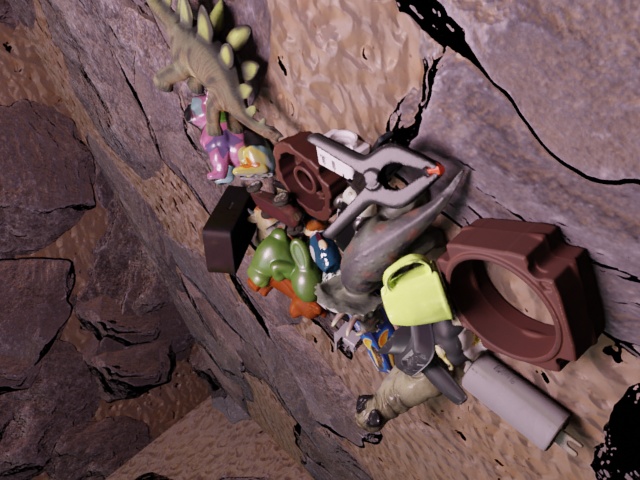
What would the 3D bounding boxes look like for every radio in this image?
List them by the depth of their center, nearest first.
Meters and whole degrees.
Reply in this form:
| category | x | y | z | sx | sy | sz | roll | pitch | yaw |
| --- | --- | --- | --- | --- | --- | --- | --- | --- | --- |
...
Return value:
| category | x | y | z | sx | sy | sz | roll | pitch | yaw |
| --- | --- | --- | --- | --- | --- | --- | --- | --- | --- |
| radio | -0.215 | -0.026 | 1.307 | 0.073 | 0.230 | 0.130 | 6 | 123 | 7 |

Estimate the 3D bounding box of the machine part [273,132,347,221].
| category | x | y | z | sx | sy | sz | roll | pitch | yaw |
| --- | --- | --- | --- | --- | --- | --- | --- | --- | --- |
| machine part | -0.018 | -0.125 | 1.054 | 0.179 | 0.056 | 0.179 | 41 | 153 | 26 |

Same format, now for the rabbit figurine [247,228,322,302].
| category | x | y | z | sx | sy | sz | roll | pitch | yaw |
| --- | --- | --- | --- | --- | --- | --- | --- | --- | --- |
| rabbit figurine | -0.053 | 0.059 | 1.210 | 0.170 | 0.121 | 0.159 | 39 | 116 | 24 |

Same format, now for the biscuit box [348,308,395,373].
| category | x | y | z | sx | sy | sz | roll | pitch | yaw |
| --- | --- | --- | --- | --- | --- | --- | --- | --- | --- |
| biscuit box | 0.125 | 0.203 | 1.205 | 0.059 | 0.063 | 0.202 | -4 | 119 | 60 |

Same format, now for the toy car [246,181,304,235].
| category | x | y | z | sx | sy | sz | roll | pitch | yaw |
| --- | --- | --- | --- | --- | --- | --- | --- | --- | --- |
| toy car | -0.096 | -0.075 | 1.164 | 0.202 | 0.053 | 0.089 | 30 | 154 | 57 |

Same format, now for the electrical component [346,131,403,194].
| category | x | y | z | sx | sy | sz | roll | pitch | yaw |
| --- | --- | --- | --- | --- | --- | --- | --- | --- | --- |
| electrical component | 0.095 | -0.120 | 0.846 | 0.048 | 0.075 | 0.119 | 51 | 151 | 7 |

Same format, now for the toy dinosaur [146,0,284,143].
| category | x | y | z | sx | sy | sz | roll | pitch | yaw |
| --- | --- | --- | --- | --- | --- | --- | --- | --- | --- |
| toy dinosaur | -0.231 | -0.359 | 1.030 | 0.471 | 0.105 | 0.198 | 44 | 127 | 10 |

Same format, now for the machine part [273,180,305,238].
| category | x | y | z | sx | sy | sz | roll | pitch | yaw |
| --- | --- | --- | --- | --- | --- | --- | --- | --- | --- |
| machine part | -0.065 | -0.071 | 1.225 | 0.084 | 0.039 | 0.138 | 15 | 133 | 43 |

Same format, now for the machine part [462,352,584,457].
| category | x | y | z | sx | sy | sz | roll | pitch | yaw |
| --- | --- | --- | --- | --- | --- | --- | --- | --- | --- |
| machine part | 0.332 | 0.272 | 0.917 | 0.243 | 0.079 | 0.079 | 38 | 150 | 34 |

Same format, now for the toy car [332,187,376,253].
| category | x | y | z | sx | sy | sz | roll | pitch | yaw |
| --- | --- | --- | --- | --- | --- | --- | --- | --- | --- |
| toy car | 0.063 | -0.028 | 1.033 | 0.074 | 0.056 | 0.201 | 50 | 159 | 22 |

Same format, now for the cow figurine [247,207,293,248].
| category | x | y | z | sx | sy | sz | roll | pitch | yaw |
| --- | --- | --- | --- | --- | --- | --- | --- | --- | --- |
| cow figurine | -0.123 | -0.022 | 1.335 | 0.127 | 0.085 | 0.195 | 49 | 159 | 10 |

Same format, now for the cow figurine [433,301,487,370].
| category | x | y | z | sx | sy | sz | roll | pitch | yaw |
| --- | --- | --- | --- | --- | --- | --- | --- | --- | --- |
| cow figurine | 0.222 | 0.136 | 0.914 | 0.068 | 0.098 | 0.167 | 18 | 137 | 60 |

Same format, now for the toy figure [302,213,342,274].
| category | x | y | z | sx | sy | sz | roll | pitch | yaw |
| --- | --- | --- | --- | --- | --- | --- | --- | --- | --- |
| toy figure | -0.001 | -0.005 | 1.133 | 0.154 | 0.058 | 0.064 | 65 | 149 | 25 |

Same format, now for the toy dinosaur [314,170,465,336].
| category | x | y | z | sx | sy | sz | roll | pitch | yaw |
| --- | --- | --- | --- | --- | --- | --- | --- | --- | --- |
| toy dinosaur | 0.095 | 0.030 | 0.893 | 0.131 | 0.192 | 0.404 | 44 | 154 | 17 |

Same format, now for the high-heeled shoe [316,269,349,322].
| category | x | y | z | sx | sy | sz | roll | pitch | yaw |
| --- | --- | --- | --- | --- | --- | --- | --- | --- | --- |
| high-heeled shoe | 0.000 | 0.124 | 1.305 | 0.249 | 0.086 | 0.145 | 53 | 157 | 15 |

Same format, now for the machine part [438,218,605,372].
| category | x | y | z | sx | sy | sz | roll | pitch | yaw |
| --- | --- | --- | --- | --- | --- | --- | --- | --- | --- |
| machine part | 0.277 | 0.076 | 0.760 | 0.201 | 0.087 | 0.201 | 12 | 130 | 56 |

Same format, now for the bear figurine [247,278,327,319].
| category | x | y | z | sx | sy | sz | roll | pitch | yaw |
| --- | --- | --- | --- | --- | --- | --- | --- | --- | --- |
| bear figurine | -0.080 | 0.150 | 1.427 | 0.196 | 0.132 | 0.120 | 52 | 180 | 15 |

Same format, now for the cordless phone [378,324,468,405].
| category | x | y | z | sx | sy | sz | roll | pitch | yaw |
| --- | --- | --- | --- | --- | --- | --- | --- | --- | --- |
| cordless phone | 0.209 | 0.228 | 0.996 | 0.184 | 0.089 | 0.146 | 45 | 154 | 14 |

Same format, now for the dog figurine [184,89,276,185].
| category | x | y | z | sx | sy | sz | roll | pitch | yaw |
| --- | --- | --- | --- | --- | --- | --- | --- | --- | --- |
| dog figurine | -0.193 | -0.236 | 1.163 | 0.108 | 0.192 | 0.219 | -19 | -78 | -82 |

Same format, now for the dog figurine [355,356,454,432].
| category | x | y | z | sx | sy | sz | roll | pitch | yaw |
| --- | --- | --- | --- | --- | --- | --- | --- | --- | --- |
| dog figurine | 0.171 | 0.323 | 1.104 | 0.121 | 0.190 | 0.172 | 43 | 157 | -4 |
